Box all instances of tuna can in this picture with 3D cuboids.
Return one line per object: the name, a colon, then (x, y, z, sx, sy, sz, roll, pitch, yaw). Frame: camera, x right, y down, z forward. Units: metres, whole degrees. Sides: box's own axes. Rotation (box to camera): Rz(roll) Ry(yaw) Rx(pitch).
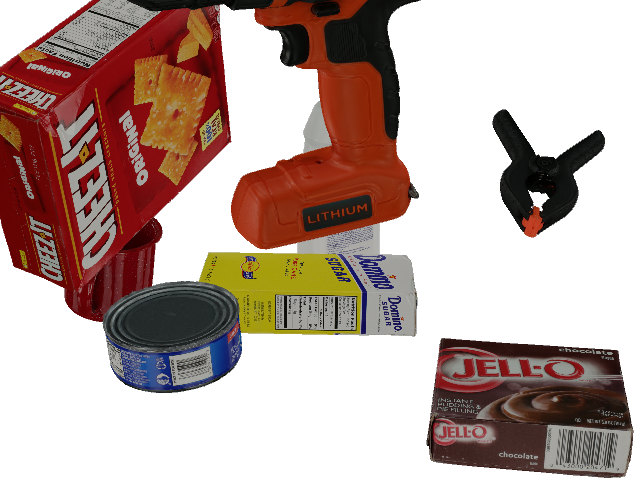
tuna can: (-0.092, 0.060, 0.676, 0.086, 0.034, 0.086, -3, 26, 1)

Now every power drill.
power drill: (-0.014, -0.089, 0.573, 0.184, 0.188, 0.057, -12, 37, -18)

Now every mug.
mug: (-0.199, 0.029, 0.988, 0.093, 0.081, 0.117, 10, 28, 2)

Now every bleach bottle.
bleach bottle: (0.026, -0.062, 1.193, 0.102, 0.251, 0.068, -14, 31, -30)

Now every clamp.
clamp: (0.221, -0.075, 1.108, 0.120, 0.039, 0.171, 16, 45, 17)

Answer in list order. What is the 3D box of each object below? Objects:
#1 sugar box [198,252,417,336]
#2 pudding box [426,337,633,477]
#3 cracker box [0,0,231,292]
sugar box: (-0.010, 0.042, 0.886, 0.176, 0.048, 0.093, -2, 19, 1)
pudding box: (0.123, 0.097, 0.635, 0.113, 0.039, 0.090, 5, 25, 8)
cracker box: (-0.154, -0.091, 0.812, 0.072, 0.164, 0.213, 20, 47, 21)
